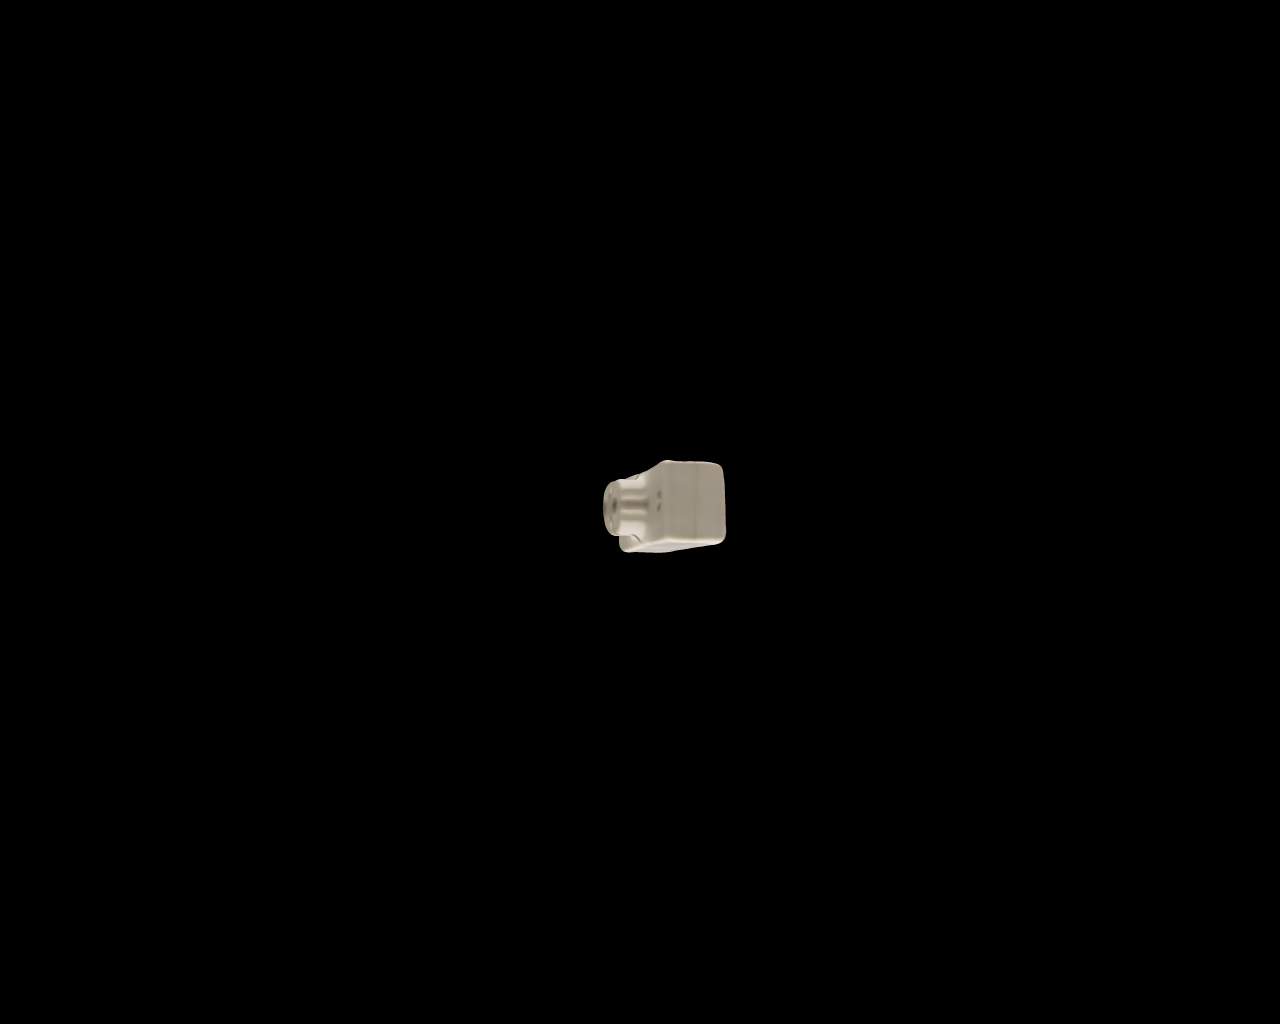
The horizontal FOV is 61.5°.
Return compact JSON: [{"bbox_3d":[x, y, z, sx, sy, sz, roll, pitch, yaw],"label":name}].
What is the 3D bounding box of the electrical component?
[{"bbox_3d":[0.001,-0.003,0.650,0.076,0.047,0.083,2,-7,-19],"label":"electrical component"}]
